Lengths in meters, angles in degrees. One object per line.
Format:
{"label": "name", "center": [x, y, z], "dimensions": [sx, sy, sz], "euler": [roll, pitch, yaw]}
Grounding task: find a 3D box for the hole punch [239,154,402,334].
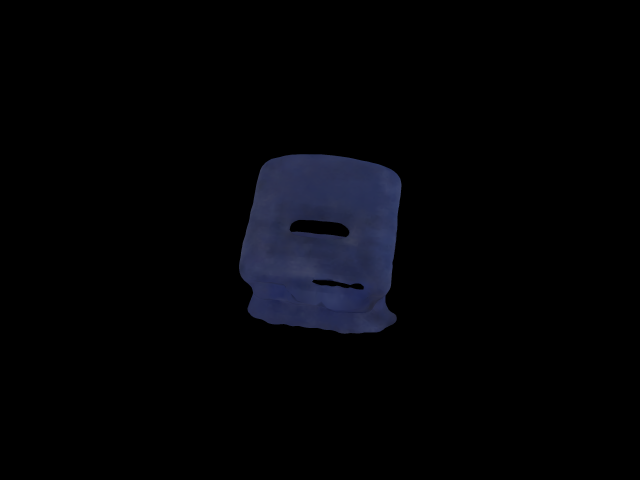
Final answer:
{"label": "hole punch", "center": [0.004, 0.001, 0.400], "dimensions": [0.108, 0.091, 0.101], "euler": [5, 40, 6]}
